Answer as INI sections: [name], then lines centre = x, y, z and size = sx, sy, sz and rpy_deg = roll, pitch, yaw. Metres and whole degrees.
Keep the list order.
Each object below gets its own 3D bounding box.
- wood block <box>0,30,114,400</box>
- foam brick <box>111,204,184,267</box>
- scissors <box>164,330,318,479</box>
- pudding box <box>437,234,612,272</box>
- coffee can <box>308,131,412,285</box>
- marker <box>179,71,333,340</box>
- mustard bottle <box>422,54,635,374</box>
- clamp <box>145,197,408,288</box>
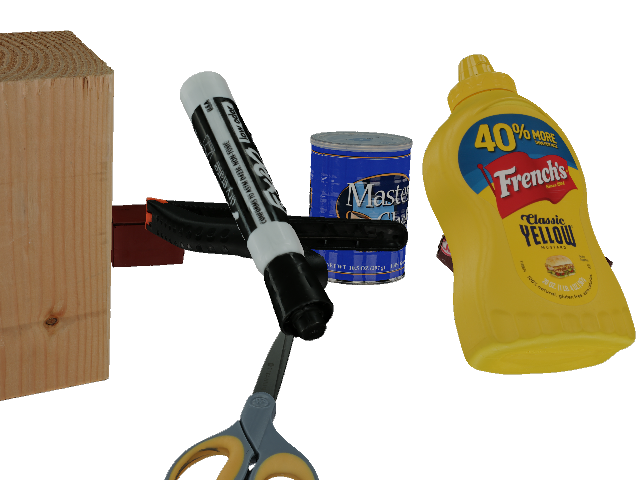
[wood block]
centre = -0.184, -0.015, 0.655
size = 0.090, 0.206, 0.090
rpy_deg = -9, 30, -28
[foam brick]
centre = -0.187, -0.006, 1.147
size = 0.078, 0.051, 0.053
rpy_deg = -2, 24, -16
[scissors]
centre = -0.022, 0.112, 0.647
size = 0.096, 0.016, 0.201
rpy_deg = 15, 30, 20
[pudding box]
centre = 0.167, 0.016, 0.877
size = 0.089, 0.113, 0.039
rpy_deg = -35, -24, -29
[coffee can]
centre = 0.039, -0.035, 1.086
size = 0.103, 0.140, 0.103
rpy_deg = 2, 13, -1
[marker]
centre = -0.024, -0.014, 0.376
size = 0.020, 0.121, 0.020
rpy_deg = -17, -37, -13
[mustard bottle]
centre = 0.108, -0.022, 0.606
size = 0.096, 0.191, 0.058
rpy_deg = 0, -27, -22
[clamp]
centre = -0.052, -0.003, 0.831
size = 0.210, 0.036, 0.164
rpy_deg = 9, 13, 18
